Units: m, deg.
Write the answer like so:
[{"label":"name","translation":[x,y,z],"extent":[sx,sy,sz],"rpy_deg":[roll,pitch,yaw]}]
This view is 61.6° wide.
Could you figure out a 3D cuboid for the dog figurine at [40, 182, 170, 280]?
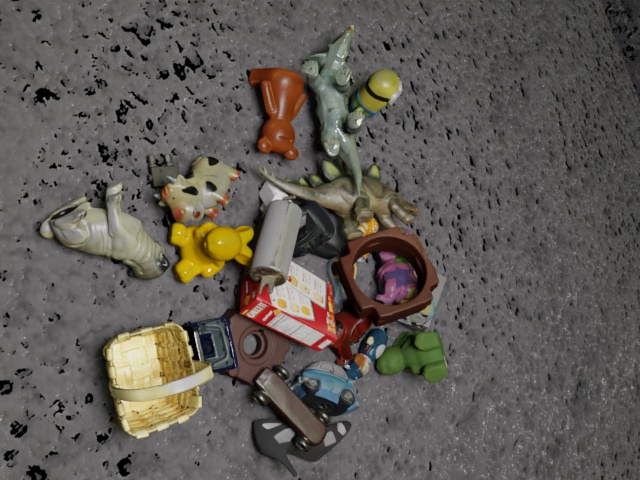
[{"label":"dog figurine","translation":[-0.389,0.013,0.989],"extent":[0.172,0.121,0.190],"rpy_deg":[-20,116,-3]}]

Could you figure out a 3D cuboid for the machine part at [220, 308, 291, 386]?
[{"label":"machine part","translation":[-0.145,0.222,1.146],"extent":[0.179,0.056,0.179],"rpy_deg":[6,80,-36]}]

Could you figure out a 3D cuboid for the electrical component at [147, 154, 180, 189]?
[{"label":"electrical component","translation":[-0.318,-0.128,1.093],"extent":[0.063,0.021,0.094],"rpy_deg":[-11,90,-35]}]

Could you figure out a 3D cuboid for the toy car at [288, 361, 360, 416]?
[{"label":"toy car","translation":[0.009,0.330,1.221],"extent":[0.161,0.109,0.103],"rpy_deg":[28,45,-17]}]

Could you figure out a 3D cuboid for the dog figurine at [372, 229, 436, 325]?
[{"label":"dog figurine","translation":[0.214,0.087,1.358],"extent":[0.192,0.108,0.219],"rpy_deg":[15,63,8]}]

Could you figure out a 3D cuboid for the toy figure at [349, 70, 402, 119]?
[{"label":"toy figure","translation":[0.129,-0.358,1.344],"extent":[0.089,0.180,0.082],"rpy_deg":[5,79,-32]}]

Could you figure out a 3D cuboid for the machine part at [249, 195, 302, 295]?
[{"label":"machine part","translation":[-0.088,0.004,1.086],"extent":[0.079,0.079,0.243],"rpy_deg":[31,51,-28]}]

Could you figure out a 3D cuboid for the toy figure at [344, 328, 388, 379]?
[{"label":"toy figure","translation":[0.111,0.284,1.314],"extent":[0.064,0.058,0.154],"rpy_deg":[52,58,-21]}]

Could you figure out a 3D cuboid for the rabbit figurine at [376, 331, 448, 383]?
[{"label":"rabbit figurine","translation":[0.223,0.283,1.351],"extent":[0.159,0.170,0.121],"rpy_deg":[-45,119,-75]}]

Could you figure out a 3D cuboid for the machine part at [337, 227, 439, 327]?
[{"label":"machine part","translation":[0.154,0.084,1.245],"extent":[0.201,0.087,0.201],"rpy_deg":[-18,65,-12]}]

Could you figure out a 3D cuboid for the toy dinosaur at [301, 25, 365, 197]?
[{"label":"toy dinosaur","translation":[0.040,-0.297,1.274],"extent":[0.131,0.192,0.404],"rpy_deg":[-7,92,7]}]

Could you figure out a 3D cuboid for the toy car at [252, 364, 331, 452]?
[{"label":"toy car","translation":[-0.062,0.350,1.124],"extent":[0.202,0.053,0.089],"rpy_deg":[48,60,-10]}]

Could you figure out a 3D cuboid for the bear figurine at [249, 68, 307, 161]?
[{"label":"bear figurine","translation":[-0.099,-0.287,1.232],"extent":[0.120,0.132,0.195],"rpy_deg":[4,99,-33]}]

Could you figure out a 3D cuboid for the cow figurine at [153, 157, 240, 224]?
[{"label":"cow figurine","translation":[-0.245,-0.102,1.070],"extent":[0.127,0.085,0.195],"rpy_deg":[33,36,-16]}]

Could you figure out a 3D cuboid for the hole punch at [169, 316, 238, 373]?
[{"label":"hole punch","translation":[-0.230,0.212,1.051],"extent":[0.092,0.116,0.142],"rpy_deg":[-15,90,-45]}]

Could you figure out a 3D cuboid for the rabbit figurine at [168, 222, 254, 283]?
[{"label":"rabbit figurine","translation":[-0.204,0.019,1.062],"extent":[0.162,0.173,0.122],"rpy_deg":[2,78,-31]}]

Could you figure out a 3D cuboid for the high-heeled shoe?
[{"label":"high-heeled shoe","translation":[-0.038,0.423,1.203],"extent":[0.145,0.086,0.248],"rpy_deg":[50,33,17]}]

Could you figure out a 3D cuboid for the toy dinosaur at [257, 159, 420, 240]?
[{"label":"toy dinosaur","translation":[0.072,-0.103,1.283],"extent":[0.471,0.105,0.199],"rpy_deg":[4,49,-39]}]

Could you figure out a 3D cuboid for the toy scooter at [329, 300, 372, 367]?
[{"label":"toy scooter","translation":[0.069,0.223,1.282],"extent":[0.184,0.075,0.135],"rpy_deg":[-33,125,-46]}]

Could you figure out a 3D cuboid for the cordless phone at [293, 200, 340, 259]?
[{"label":"cordless phone","translation":[-0.002,-0.004,1.226],"extent":[0.184,0.146,0.089],"rpy_deg":[24,48,-37]}]
